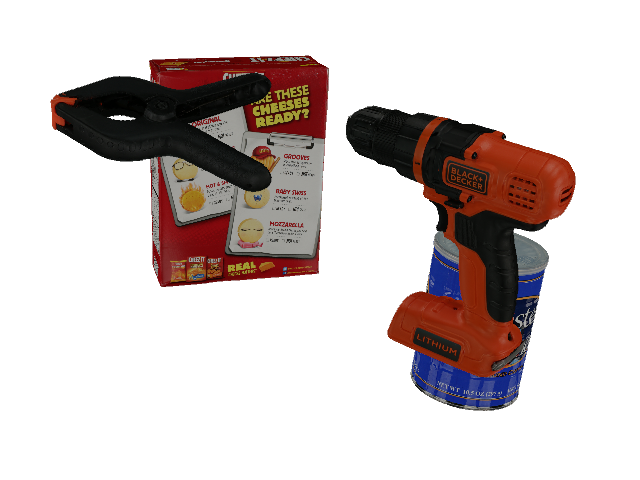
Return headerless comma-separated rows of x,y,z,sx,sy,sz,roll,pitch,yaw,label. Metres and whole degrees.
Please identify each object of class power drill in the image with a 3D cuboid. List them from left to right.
0.094,-0.001,0.809,0.185,0.188,0.057,22,37,33,power drill

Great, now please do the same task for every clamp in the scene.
-0.114,-0.097,0.813,0.171,0.039,0.120,13,41,-3,clamp

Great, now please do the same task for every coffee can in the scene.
0.143,0.069,0.975,0.103,0.140,0.103,7,21,-3,coffee can

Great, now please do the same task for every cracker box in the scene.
-0.082,-0.069,1.042,0.164,0.214,0.072,-4,22,-17,cracker box
